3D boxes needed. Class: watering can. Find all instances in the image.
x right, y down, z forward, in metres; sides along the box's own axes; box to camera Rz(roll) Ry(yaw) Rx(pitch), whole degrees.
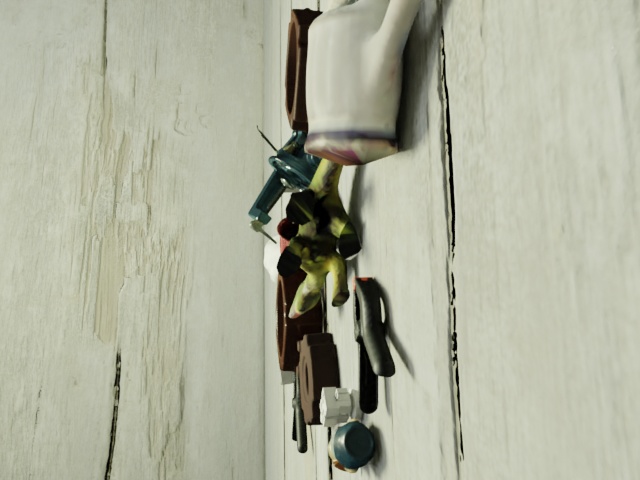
[{"bbox_3d":[0.051,-0.193,0.561,0.349,0.104,0.223,-158,69,-71],"label":"watering can"}]

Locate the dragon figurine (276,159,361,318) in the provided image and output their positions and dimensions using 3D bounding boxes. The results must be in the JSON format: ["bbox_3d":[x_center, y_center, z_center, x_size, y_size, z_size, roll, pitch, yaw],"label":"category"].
[{"bbox_3d":[0.003,-0.043,0.861,0.245,0.122,0.406,-97,19,-76],"label":"dragon figurine"}]

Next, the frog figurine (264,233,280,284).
[{"bbox_3d":[-0.084,0.045,1.266,0.160,0.123,0.137,-67,-3,-87],"label":"frog figurine"}]
